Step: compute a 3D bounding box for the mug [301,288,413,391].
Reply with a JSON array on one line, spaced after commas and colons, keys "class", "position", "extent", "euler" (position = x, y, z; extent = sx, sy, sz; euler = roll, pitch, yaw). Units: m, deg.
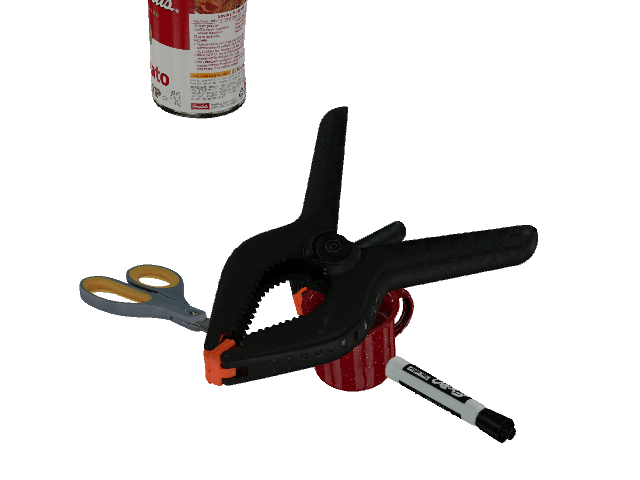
[{"class": "mug", "position": [0.041, 0.086, 1.034], "extent": [0.117, 0.081, 0.093], "euler": [-26, 43, -24]}]

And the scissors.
[{"class": "scissors", "position": [-0.103, 0.056, 0.884], "extent": [0.202, 0.016, 0.096], "euler": [13, 23, 17]}]

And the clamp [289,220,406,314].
[{"class": "clamp", "position": [0.025, 0.023, 1.229], "extent": [0.120, 0.039, 0.171], "euler": [-6, 35, 28]}]

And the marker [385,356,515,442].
[{"class": "marker", "position": [0.097, 0.119, 0.802], "extent": [0.020, 0.020, 0.121], "euler": [0, 19, -44]}]

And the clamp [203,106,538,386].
[{"class": "clamp", "position": [0.003, 0.006, 0.636], "extent": [0.209, 0.036, 0.165], "euler": [-34, 59, -25]}]

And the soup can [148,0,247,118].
[{"class": "soup can", "position": [-0.082, -0.143, 0.721], "extent": [0.068, 0.102, 0.068], "euler": [3, 34, -2]}]
